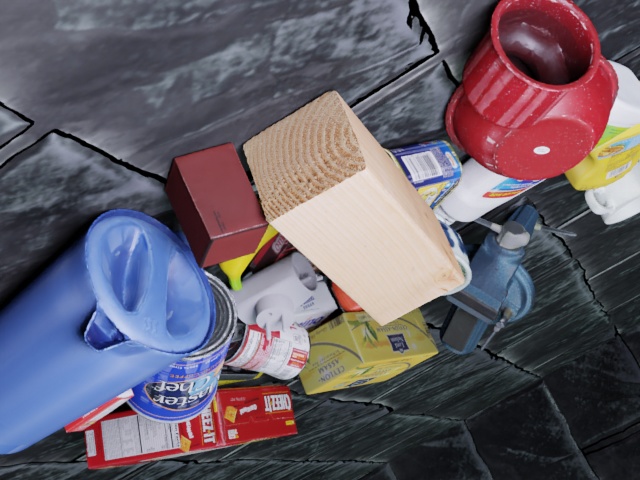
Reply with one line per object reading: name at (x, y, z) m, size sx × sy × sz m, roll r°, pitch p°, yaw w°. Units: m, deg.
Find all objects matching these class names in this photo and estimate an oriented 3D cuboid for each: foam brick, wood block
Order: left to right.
foam brick at (-0.083, -0.027, 0.847) m, size 0.052 × 0.078 × 0.051 m, roll -16°, pitch 159°, yaw -24°
wood block at (0.033, -0.021, 0.902) m, size 0.091 × 0.090 × 0.205 m, roll -30°, pitch 142°, yaw 14°

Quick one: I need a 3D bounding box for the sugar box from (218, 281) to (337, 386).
sugar box at (-0.067, 0.116, 1.293) m, size 0.093 × 0.048 × 0.177 m, roll -6°, pitch 153°, yaw -45°

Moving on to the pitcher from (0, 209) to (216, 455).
pitcher at (-0.210, 0.084, 0.914) m, size 0.243 × 0.145 × 0.149 m, roll -34°, pitch 148°, yaw 30°

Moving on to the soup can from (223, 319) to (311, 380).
soup can at (-0.068, 0.112, 1.165) m, size 0.069 × 0.068 × 0.102 m, roll -38°, pitch 141°, yaw 29°

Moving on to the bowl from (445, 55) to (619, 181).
bowl at (0.198, -0.103, 0.972) m, size 0.162 × 0.055 × 0.162 m, roll -5°, pitch 146°, yaw -4°

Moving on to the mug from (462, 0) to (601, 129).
mug at (0.172, -0.151, 0.869) m, size 0.117 × 0.093 × 0.082 m, roll -58°, pitch -179°, yaw -26°

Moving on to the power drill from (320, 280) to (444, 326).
power drill at (0.085, 0.067, 1.349) m, size 0.184 × 0.057 × 0.187 m, roll -25°, pitch 161°, yaw -5°

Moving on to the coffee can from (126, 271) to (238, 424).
coffee can at (-0.142, 0.105, 1.050) m, size 0.102 × 0.103 × 0.140 m, roll -18°, pitch 152°, yaw -25°

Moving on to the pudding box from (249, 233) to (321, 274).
pudding box at (-0.007, 0.001, 1.082) m, size 0.113 × 0.039 × 0.090 m, roll -14°, pitch 157°, yaw -34°

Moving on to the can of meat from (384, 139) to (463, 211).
can of meat at (0.079, -0.051, 1.036) m, size 0.083 × 0.057 × 0.102 m, roll -14°, pitch 157°, yaw -37°

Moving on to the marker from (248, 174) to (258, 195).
marker at (-0.030, -0.058, 0.928) m, size 0.121 × 0.020 × 0.020 m, roll -21°, pitch 160°, yaw -18°

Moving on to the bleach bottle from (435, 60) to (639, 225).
bleach bottle at (0.216, -0.088, 1.113) m, size 0.102 × 0.068 × 0.251 m, roll 1°, pitch 149°, yaw -49°

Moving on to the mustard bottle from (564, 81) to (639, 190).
mustard bottle at (0.331, -0.123, 1.182) m, size 0.096 × 0.058 × 0.191 m, roll -25°, pitch 161°, yaw -7°

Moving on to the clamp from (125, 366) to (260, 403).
clamp at (-0.153, 0.148, 1.225) m, size 0.171 × 0.039 × 0.120 m, roll -27°, pitch 127°, yaw 8°

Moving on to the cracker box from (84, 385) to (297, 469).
cracker box at (-0.163, 0.233, 1.341) m, size 0.214 × 0.072 × 0.164 m, roll -16°, pitch 169°, yaw 28°

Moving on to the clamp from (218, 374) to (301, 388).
clamp at (-0.041, 0.172, 1.429) m, size 0.210 × 0.036 × 0.164 m, roll -18°, pitch 171°, yaw 31°

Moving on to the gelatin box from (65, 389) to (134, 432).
gelatin box at (-0.232, 0.132, 1.044) m, size 0.073 × 0.089 × 0.030 m, roll -35°, pitch 162°, yaw 21°

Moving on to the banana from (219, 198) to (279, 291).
banana at (-0.029, -0.025, 0.980) m, size 0.198 × 0.037 × 0.069 m, roll -36°, pitch 151°, yaw 19°
